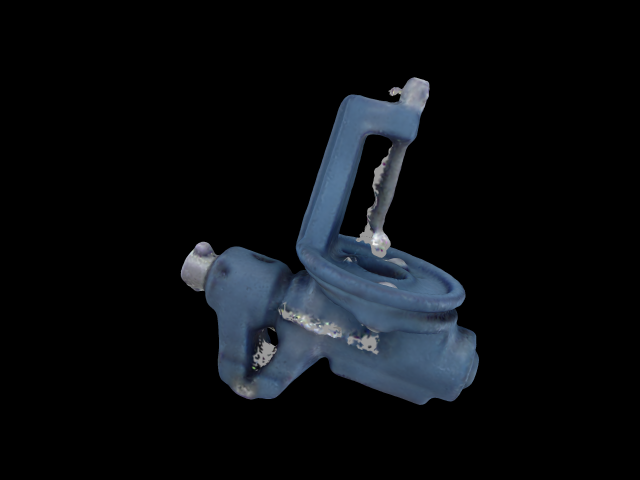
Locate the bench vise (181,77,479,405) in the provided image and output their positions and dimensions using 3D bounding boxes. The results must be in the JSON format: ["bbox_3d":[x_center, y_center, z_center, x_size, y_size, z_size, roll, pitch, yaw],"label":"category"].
[{"bbox_3d":[0.005,0.004,0.388,0.207,0.220,0.121,-1,11,-6],"label":"bench vise"}]
